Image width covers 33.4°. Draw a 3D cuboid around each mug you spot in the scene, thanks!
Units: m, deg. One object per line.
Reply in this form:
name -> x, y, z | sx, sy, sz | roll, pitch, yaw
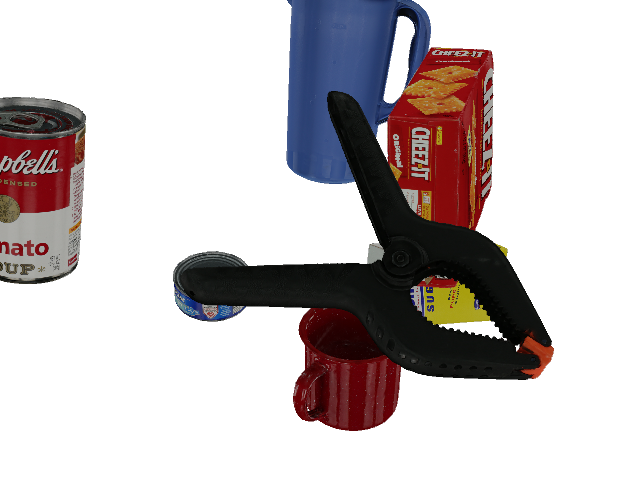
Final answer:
mug -> 0.020, 0.112, 0.902 | 0.093, 0.081, 0.117 | 24, 39, 31

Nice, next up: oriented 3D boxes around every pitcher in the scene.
pitcher -> 0.031, -0.195, 1.297 | 0.144, 0.243, 0.149 | -8, 29, -26

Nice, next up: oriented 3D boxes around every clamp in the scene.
clamp -> 0.035, 0.022, 0.624 | 0.210, 0.164, 0.036 | 39, -19, 15

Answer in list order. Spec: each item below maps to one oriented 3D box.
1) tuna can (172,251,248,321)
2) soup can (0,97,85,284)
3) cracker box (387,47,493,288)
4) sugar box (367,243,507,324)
tuna can -> -0.120, 0.051, 1.181 | 0.086, 0.034, 0.086 | 1, 37, -1
soup can -> -0.185, -0.032, 0.677 | 0.068, 0.102, 0.068 | 7, 25, -3
cracker box -> 0.118, -0.075, 1.010 | 0.072, 0.164, 0.213 | 5, 27, 15
sugar box -> 0.134, 0.050, 1.244 | 0.175, 0.093, 0.048 | -3, 14, -34
